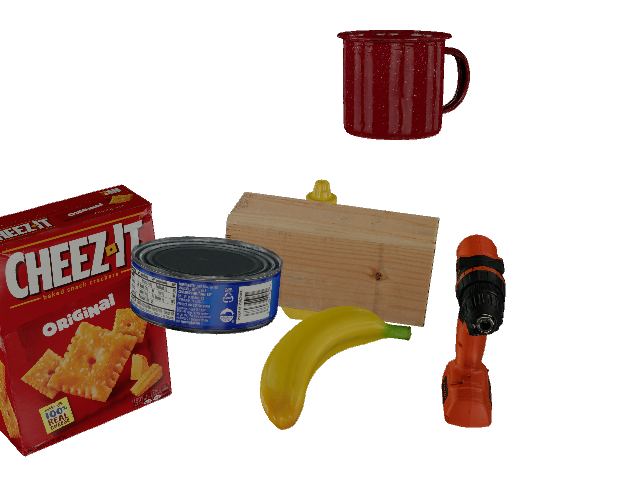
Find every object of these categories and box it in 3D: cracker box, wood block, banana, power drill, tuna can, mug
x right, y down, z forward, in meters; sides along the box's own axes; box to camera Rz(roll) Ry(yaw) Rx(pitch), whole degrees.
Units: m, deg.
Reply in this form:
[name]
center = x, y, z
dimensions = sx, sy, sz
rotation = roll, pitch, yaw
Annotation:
[cracker box]
center = -0.231, 0.074, 1.005
dimensions = 0.163, 0.214, 0.072
rotation = -19, 29, -33
[wood block]
center = 0.011, 0.018, 1.090
dimensions = 0.206, 0.091, 0.090
rotation = 8, 22, 6
[banana]
center = -0.001, 0.090, 0.841
dimensions = 0.070, 0.037, 0.197
rotation = 11, 23, 30
[power drill]
center = 0.169, 0.108, 1.167
dimensions = 0.057, 0.188, 0.184
rotation = 6, 25, 5
[tuna can]
center = -0.065, 0.024, 0.606
dimensions = 0.086, 0.034, 0.086
rotation = 5, 14, -1
[mug]
center = 0.070, -0.129, 0.878
dimensions = 0.117, 0.081, 0.093
rotation = -7, 17, -25

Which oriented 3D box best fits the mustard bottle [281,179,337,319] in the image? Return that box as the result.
[mustard bottle]
center = -0.002, 0.010, 1.430
dimensions = 0.096, 0.192, 0.058
rotation = -5, 26, -18
